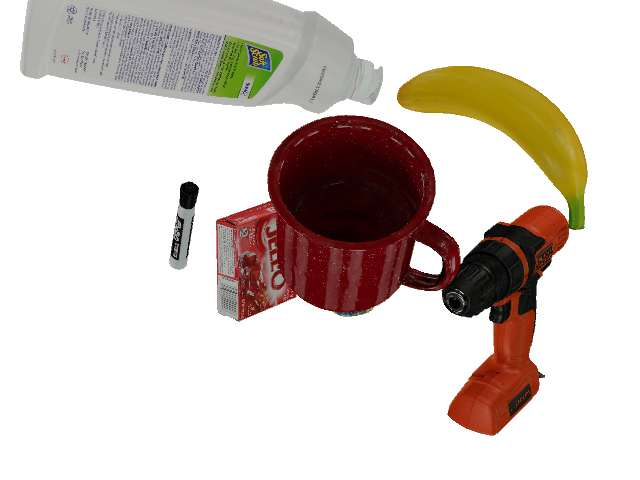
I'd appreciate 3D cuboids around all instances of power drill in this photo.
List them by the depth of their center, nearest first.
[{"bbox_3d":[0.158,0.077,0.948,0.057,0.188,0.184,23,34,31],"label":"power drill"}]

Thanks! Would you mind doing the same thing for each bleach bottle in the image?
[{"bbox_3d":[-0.080,-0.137,0.765,0.250,0.068,0.103,13,-38,-12],"label":"bleach bottle"}]

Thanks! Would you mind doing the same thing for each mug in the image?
[{"bbox_3d":[0.026,-0.006,0.615,0.117,0.093,0.081,24,-32,13],"label":"mug"}]

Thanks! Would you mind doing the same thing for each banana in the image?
[{"bbox_3d":[0.127,-0.087,0.773,0.037,0.070,0.198,5,30,-44],"label":"banana"}]

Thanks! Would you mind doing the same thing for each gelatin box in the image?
[{"bbox_3d":[-0.054,0.016,0.917,0.030,0.089,0.073,18,26,38],"label":"gelatin box"}]

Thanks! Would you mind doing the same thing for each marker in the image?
[{"bbox_3d":[-0.141,-0.015,1.102,0.020,0.020,0.121,0,-42,-16],"label":"marker"}]

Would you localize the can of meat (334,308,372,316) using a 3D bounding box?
[{"bbox_3d":[0.024,0.026,1.218,0.057,0.084,0.102,-15,38,-18],"label":"can of meat"}]
